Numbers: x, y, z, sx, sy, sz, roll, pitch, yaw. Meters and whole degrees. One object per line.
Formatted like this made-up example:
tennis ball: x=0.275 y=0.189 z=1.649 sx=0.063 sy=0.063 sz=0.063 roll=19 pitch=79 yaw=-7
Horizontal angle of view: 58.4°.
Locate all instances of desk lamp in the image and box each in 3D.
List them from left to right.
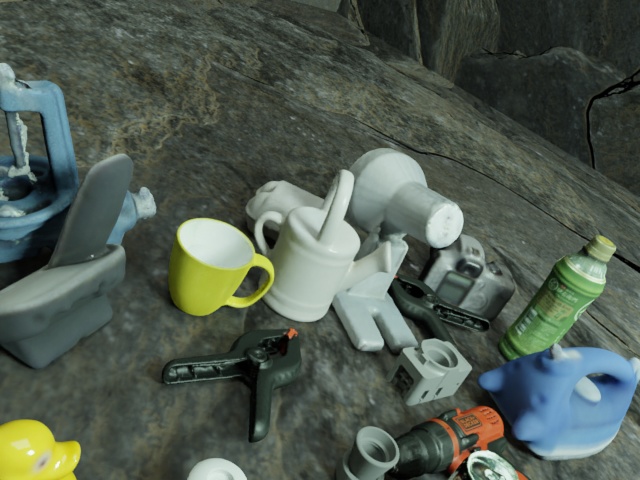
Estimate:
desk lamp: x=0.096 y=0.007 z=0.767 sx=0.118 sy=0.213 sz=0.202 roll=8 pitch=33 yaw=-30

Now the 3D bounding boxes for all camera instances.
camera: x=0.240 y=0.041 z=0.946 sx=0.143 sy=0.101 sz=0.137 roll=21 pitch=28 yaw=-8

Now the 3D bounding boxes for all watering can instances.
watering can: x=0.007 y=0.001 z=0.724 sx=0.173 sy=0.194 sz=0.100 roll=11 pitch=31 yaw=-25

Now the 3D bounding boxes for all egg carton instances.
egg carton: x=-0.037 y=-0.030 z=0.874 sx=0.150 sy=0.069 sz=0.107 roll=25 pitch=28 yaw=-1

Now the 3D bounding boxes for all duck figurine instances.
duck figurine: x=-0.216 y=0.159 z=0.392 sx=0.105 sy=0.086 sz=0.077 roll=10 pitch=32 yaw=-27

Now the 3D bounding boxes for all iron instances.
iron: x=0.337 y=0.189 z=0.732 sx=0.259 sy=0.141 sz=0.118 roll=9 pitch=32 yaw=-29

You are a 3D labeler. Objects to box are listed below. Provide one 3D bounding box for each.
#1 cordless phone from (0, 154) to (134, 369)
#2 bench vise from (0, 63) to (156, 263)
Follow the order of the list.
cordless phone: x=-0.237 y=0.009 z=0.522 sx=0.094 sy=0.185 sz=0.148 roll=27 pitch=28 yaw=4
bench vise: x=-0.274 y=-0.069 z=0.587 sx=0.121 sy=0.219 sz=0.208 roll=41 pitch=32 yaw=26
